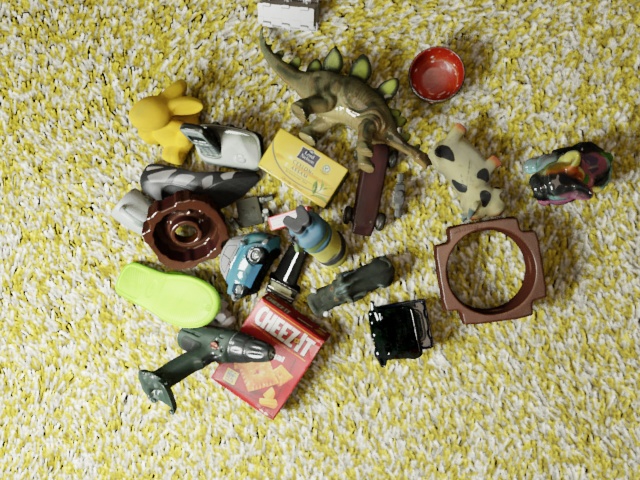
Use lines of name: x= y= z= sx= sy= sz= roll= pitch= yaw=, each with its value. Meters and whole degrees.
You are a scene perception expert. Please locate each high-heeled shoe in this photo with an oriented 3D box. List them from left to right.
high-heeled shoe: x=-0.266 y=-0.138 z=1.179 sx=0.249 sy=0.086 sz=0.145 roll=-18 pitch=57 yaw=-10

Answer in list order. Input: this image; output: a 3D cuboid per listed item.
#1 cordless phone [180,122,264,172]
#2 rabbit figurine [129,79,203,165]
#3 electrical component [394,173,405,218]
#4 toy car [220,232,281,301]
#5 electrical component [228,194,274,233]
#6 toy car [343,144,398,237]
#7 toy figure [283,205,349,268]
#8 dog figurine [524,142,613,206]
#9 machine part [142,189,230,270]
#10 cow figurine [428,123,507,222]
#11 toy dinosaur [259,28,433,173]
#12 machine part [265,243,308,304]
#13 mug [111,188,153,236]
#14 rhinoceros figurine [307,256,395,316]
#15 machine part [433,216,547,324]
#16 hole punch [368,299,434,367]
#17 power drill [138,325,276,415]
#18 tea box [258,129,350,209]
cordless phone: x=-0.197 y=-0.204 z=1.097 sx=0.147 sy=0.184 sz=0.088 roll=12 pitch=88 yaw=7
rabbit figurine: x=-0.316 y=-0.247 z=1.113 sx=0.162 sy=0.173 sz=0.122 roll=-40 pitch=75 yaw=10
electrical component: x=0.165 y=-0.093 z=1.112 sx=0.021 sy=0.063 sz=0.094 roll=5 pitch=90 yaw=7
toy car: x=-0.158 y=0.043 z=1.140 sx=0.103 sy=0.109 sz=0.161 roll=33 pitch=103 yaw=12
electrical component: x=-0.148 y=-0.055 z=1.162 sx=0.102 sy=0.045 sz=0.078 roll=-7 pitch=92 yaw=7
toy car: x=0.104 y=-0.109 z=1.126 sx=0.089 sy=0.053 sz=0.202 roll=10 pitch=92 yaw=-10
toy figure: x=-0.005 y=-0.001 z=1.084 sx=0.082 sy=0.180 sz=0.089 roll=-20 pitch=63 yaw=18
dog figurine: x=0.475 y=-0.122 z=0.997 sx=0.192 sy=0.219 sz=0.108 roll=-17 pitch=92 yaw=8
machine part: x=-0.281 y=-0.022 z=1.131 sx=0.179 sy=0.056 sz=0.179 roll=-8 pitch=128 yaw=-10
cow figurine: x=0.300 y=-0.123 z=1.086 sx=0.127 sy=0.085 sz=0.195 roll=-44 pitch=88 yaw=0
toy dinosaur: x=0.032 y=-0.284 z=1.086 sx=0.472 sy=0.105 sz=0.198 roll=33 pitch=69 yaw=10
machine part: x=-0.066 y=0.066 z=1.153 sx=0.084 sy=0.039 sz=0.138 roll=25 pitch=107 yaw=15
mug: x=-0.386 y=-0.050 z=1.166 sx=0.107 sy=0.109 sz=0.081 roll=38 pitch=90 yaw=-9
rhinoceros figurine: x=0.066 y=0.098 z=1.105 sx=0.190 sy=0.112 sz=0.073 roll=-25 pitch=90 yaw=-1
machine part: x=0.337 y=0.061 z=1.083 sx=0.202 sy=0.087 sz=0.201 roll=-9 pitch=89 yaw=9
hole punch: x=0.169 y=0.184 z=1.115 sx=0.116 sy=0.092 sz=0.142 roll=-10 pitch=92 yaw=36
power drill: x=-0.229 y=0.237 z=1.036 sx=0.232 sy=0.207 sz=0.085 roll=10 pitch=127 yaw=39
tea box: x=-0.033 y=-0.148 z=1.135 sx=0.170 sy=0.068 sz=0.098 roll=31 pitch=95 yaw=7
